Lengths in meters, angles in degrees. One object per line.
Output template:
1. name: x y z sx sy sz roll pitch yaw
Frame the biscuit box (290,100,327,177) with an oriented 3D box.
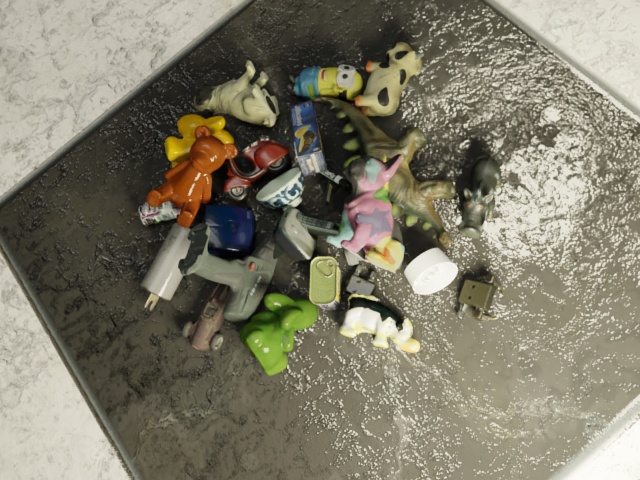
1. biscuit box: -0.029 -0.238 1.238 0.059 0.062 0.203 -15 48 6

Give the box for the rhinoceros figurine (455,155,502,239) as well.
1. rhinoceros figurine: 0.336 -0.086 1.126 0.073 0.112 0.190 17 69 14

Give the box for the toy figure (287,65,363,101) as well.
1. toy figure: 0.014 -0.377 1.301 0.180 0.089 0.082 0 86 21

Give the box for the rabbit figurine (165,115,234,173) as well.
1. rabbit figurine: -0.301 -0.249 1.311 0.162 0.121 0.173 -20 51 2

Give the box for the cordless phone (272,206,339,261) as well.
1. cordless phone: -0.002 -0.004 1.161 0.184 0.147 0.088 9 113 5

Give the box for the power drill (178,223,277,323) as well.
1. power drill: -0.188 0.045 1.144 0.086 0.207 0.232 -7 57 41

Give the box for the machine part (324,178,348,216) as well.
1. machine part: 0.049 -0.075 1.188 0.039 0.084 0.139 -9 42 -28

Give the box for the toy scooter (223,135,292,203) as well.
1. toy scooter: -0.166 -0.186 1.259 0.184 0.075 0.135 -36 92 -6

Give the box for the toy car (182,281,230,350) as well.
1. toy car: -0.233 0.148 1.202 0.089 0.053 0.202 21 79 20

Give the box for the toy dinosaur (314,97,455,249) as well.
1. toy dinosaur: 0.148 -0.169 1.194 0.199 0.105 0.471 -29 68 3

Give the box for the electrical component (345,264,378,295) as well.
1. electrical component: 0.086 0.104 1.164 0.063 0.021 0.094 22 80 18

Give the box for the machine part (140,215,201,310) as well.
1. machine part: -0.341 0.049 1.241 0.079 0.079 0.243 23 80 17

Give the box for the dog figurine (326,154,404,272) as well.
1. dog figurine: 0.118 -0.065 1.084 0.191 0.108 0.219 25 90 -19

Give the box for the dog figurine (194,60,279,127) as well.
1. dog figurine: -0.211 -0.325 1.332 0.191 0.121 0.172 -25 66 18

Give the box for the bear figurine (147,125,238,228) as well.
1. bear figurine: -0.280 -0.145 1.200 0.120 0.132 0.196 36 120 -8

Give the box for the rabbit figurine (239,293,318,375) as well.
1. rabbit figurine: -0.083 0.171 1.125 0.170 0.159 0.121 -35 59 -17

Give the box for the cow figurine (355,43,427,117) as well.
1. cow figurine: 0.172 -0.381 1.266 0.127 0.085 0.195 14 74 22

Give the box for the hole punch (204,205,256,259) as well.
1. hole punch: -0.210 -0.020 1.232 0.116 0.092 0.142 -3 69 7

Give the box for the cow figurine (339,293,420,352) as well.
1. cow figurine: 0.130 0.172 1.107 0.167 0.068 0.098 16 76 7

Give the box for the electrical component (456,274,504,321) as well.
1. electrical component: 0.330 0.120 1.100 0.078 0.045 0.102 3 68 42
